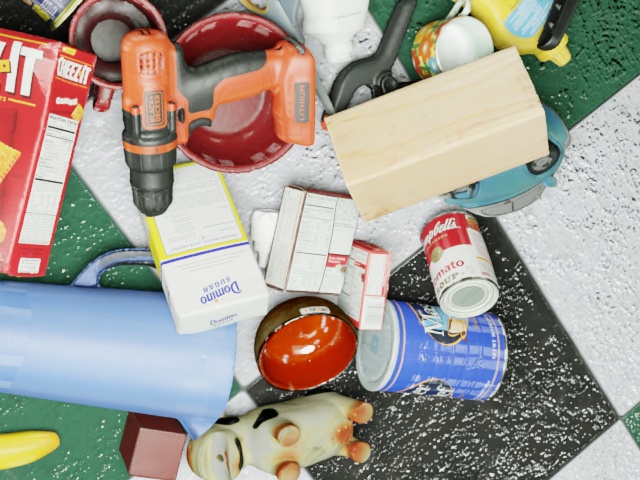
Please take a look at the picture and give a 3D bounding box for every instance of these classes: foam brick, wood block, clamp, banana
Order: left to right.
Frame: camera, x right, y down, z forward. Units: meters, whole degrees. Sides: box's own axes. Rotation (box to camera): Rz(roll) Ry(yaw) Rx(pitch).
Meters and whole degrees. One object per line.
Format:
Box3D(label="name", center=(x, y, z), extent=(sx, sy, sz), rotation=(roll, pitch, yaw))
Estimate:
Box3D(label="banana", center=(-0.365, 0.197, 1.074), extent=(0.197, 0.037, 0.069), rotation=(26, 93, -21))
Box3D(label="foam brick", center=(-0.176, 0.213, 1.120), extent=(0.051, 0.078, 0.053), rotation=(13, 95, -19))
Box3D(label="clamp", center=(0.067, -0.181, 1.153), extent=(0.171, 0.039, 0.120), rotation=(-32, 102, -18))
Box3D(label="wood block", center=(0.121, -0.108, 1.100), extent=(0.206, 0.090, 0.090), rotation=(-20, 63, 6))
Box3D(label="clamp", center=(0.274, -0.315, 1.169), extent=(0.209, 0.036, 0.164), rotation=(-32, 100, -32))

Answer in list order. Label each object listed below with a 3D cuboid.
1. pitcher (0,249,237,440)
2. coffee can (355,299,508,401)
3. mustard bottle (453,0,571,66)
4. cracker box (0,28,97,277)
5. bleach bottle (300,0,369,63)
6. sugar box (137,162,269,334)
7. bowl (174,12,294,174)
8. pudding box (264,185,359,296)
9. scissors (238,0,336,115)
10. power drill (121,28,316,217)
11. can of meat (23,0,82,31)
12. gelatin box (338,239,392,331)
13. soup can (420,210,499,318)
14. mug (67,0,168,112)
Box3D(label="pitcher", center=(-0.209, 0.097, 1.069), extent=(0.242, 0.149, 0.145), rotation=(9, 125, -17))
Box3D(label="coffee can", center=(0.123, 0.123, 1.191), extent=(0.140, 0.103, 0.103), rotation=(8, 97, -20))
Box3D(label="mustard bottle", center=(0.211, -0.262, 1.174), extent=(0.191, 0.058, 0.096), rotation=(41, 71, -20))
Box3D(label="cracker box", center=(-0.313, -0.088, 0.975), extent=(0.164, 0.072, 0.214), rotation=(15, 93, 17))
Box3D(label="bleach bottle", center=(-0.009, -0.306, 1.092), extent=(0.102, 0.068, 0.251), rotation=(-15, 106, -15))
Box3D(label="sugar box", center=(-0.121, 0.004, 1.062), extent=(0.093, 0.048, 0.176), rotation=(-13, 61, -15))
Box3D(label="bowl", center=(-0.092, -0.151, 1.094), extent=(0.162, 0.055, 0.162), rotation=(-3, 101, -18))
Box3D(label="pudding box", center=(-0.007, 0.001, 1.143), extent=(0.089, 0.039, 0.113), rotation=(7, 96, -45))
Box3D(label="scissors", center=(-0.018, -0.220, 1.086), extent=(0.202, 0.016, 0.096), rotation=(50, 127, -5))
Box3D(label="power drill", center=(-0.098, -0.117, 1.026), extent=(0.187, 0.057, 0.184), rotation=(-10, 121, -22))
Box3D(label="can of meat", center=(-0.261, -0.246, 0.996), extent=(0.084, 0.102, 0.057), rotation=(42, 85, -18))
Box3D(label="gelatin box", center=(0.048, 0.048, 1.168), extent=(0.030, 0.073, 0.089), rotation=(5, 97, -21))
Box3D(label="soup can", center=(0.153, 0.027, 1.174), extent=(0.068, 0.102, 0.068), rotation=(-6, 138, -5))
Box3D(label="mug", center=(-0.203, -0.182, 1.037), extent=(0.093, 0.082, 0.117), rotation=(8, 97, -20))
